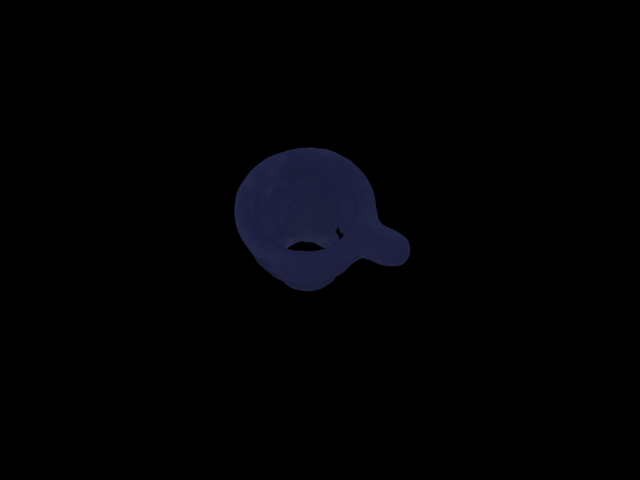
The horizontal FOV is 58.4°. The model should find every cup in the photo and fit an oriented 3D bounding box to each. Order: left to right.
[{"bbox_3d":[0.004,0.001,0.400,0.117,0.095,0.092,22,65,11],"label":"cup"}]
